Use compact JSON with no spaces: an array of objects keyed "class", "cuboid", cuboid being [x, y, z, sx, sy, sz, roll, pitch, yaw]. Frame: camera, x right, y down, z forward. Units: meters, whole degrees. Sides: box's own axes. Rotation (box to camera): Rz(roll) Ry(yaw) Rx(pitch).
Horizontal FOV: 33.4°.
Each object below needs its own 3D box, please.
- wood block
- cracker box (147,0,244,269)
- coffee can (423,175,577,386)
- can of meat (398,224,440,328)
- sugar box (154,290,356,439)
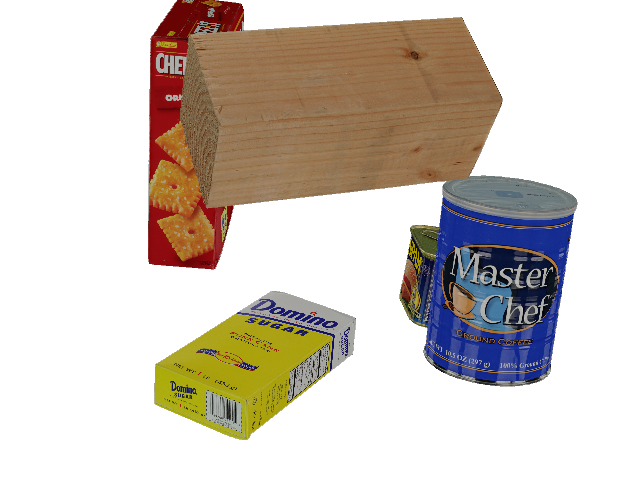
[{"class":"wood block","cuboid":[0.011,-0.094,0.769,0.205,0.091,0.090,-7,-34,-18]},{"class":"cracker box","cuboid":[-0.115,-0.104,1.000,0.072,0.214,0.164,5,25,-1]},{"class":"coffee can","cuboid":[0.139,0.029,0.837,0.103,0.140,0.103,4,17,-2]},{"class":"can of meat","cuboid":[0.122,0.039,1.143,0.057,0.084,0.102,7,18,-8]},{"class":"sugar box","cuboid":[-0.052,0.101,0.914,0.093,0.048,0.175,17,29,26]}]
